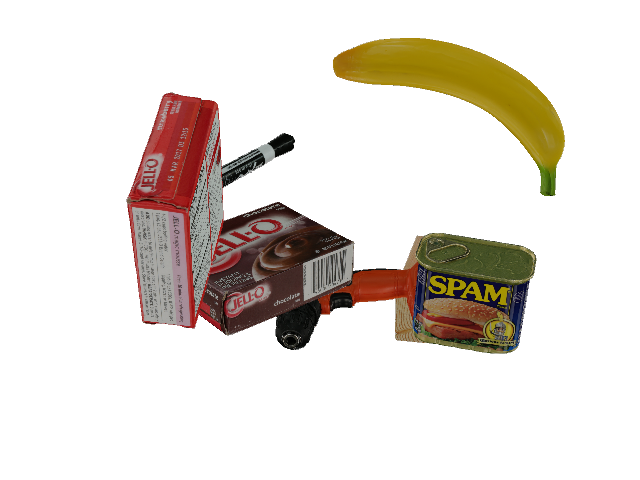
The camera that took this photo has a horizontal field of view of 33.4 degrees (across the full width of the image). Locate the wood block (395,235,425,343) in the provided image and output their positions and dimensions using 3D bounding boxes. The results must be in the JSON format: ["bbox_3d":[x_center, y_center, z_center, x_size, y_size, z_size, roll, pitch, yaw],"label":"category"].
[{"bbox_3d":[0.174,0.072,1.621,0.091,0.090,0.206,4,22,12],"label":"wood block"}]

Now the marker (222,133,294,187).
[{"bbox_3d":[-0.073,-0.072,1.020,0.120,0.020,0.020,-32,17,-29],"label":"marker"}]

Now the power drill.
[{"bbox_3d":[0.044,0.069,1.236,0.187,0.057,0.184,1,28,6],"label":"power drill"}]

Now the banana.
[{"bbox_3d":[0.108,-0.108,0.796,0.197,0.069,0.037,29,0,-4],"label":"banana"}]

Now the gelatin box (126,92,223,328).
[{"bbox_3d":[-0.068,-0.013,0.512,0.030,0.073,0.089,7,-42,3],"label":"gelatin box"}]

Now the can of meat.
[{"bbox_3d":[0.132,0.048,0.938,0.102,0.084,0.057,9,33,11],"label":"can of meat"}]

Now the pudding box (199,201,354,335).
[{"bbox_3d":[-0.046,0.017,0.747,0.113,0.039,0.090,-19,33,-34],"label":"pudding box"}]
